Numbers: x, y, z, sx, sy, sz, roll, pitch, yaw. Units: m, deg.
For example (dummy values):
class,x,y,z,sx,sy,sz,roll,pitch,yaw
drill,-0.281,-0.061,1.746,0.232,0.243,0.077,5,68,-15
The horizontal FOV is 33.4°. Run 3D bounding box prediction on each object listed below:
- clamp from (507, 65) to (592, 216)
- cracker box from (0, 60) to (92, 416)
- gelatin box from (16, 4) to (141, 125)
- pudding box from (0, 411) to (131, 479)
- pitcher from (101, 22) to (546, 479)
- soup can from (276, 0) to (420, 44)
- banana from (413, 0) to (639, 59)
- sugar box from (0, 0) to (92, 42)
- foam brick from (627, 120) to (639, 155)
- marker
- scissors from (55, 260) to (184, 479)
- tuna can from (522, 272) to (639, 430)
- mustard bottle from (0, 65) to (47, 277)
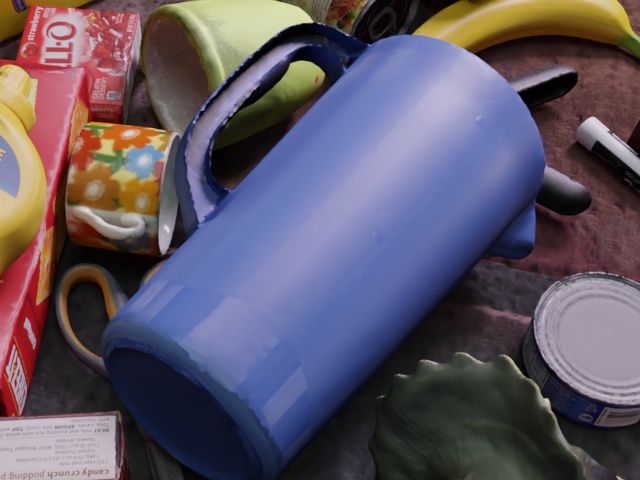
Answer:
class,x,y,z,sx,sy,sz,roll,pitch,yaw
clamp,0.093,-0.065,0.682,0.171,0.039,0.120,-3,48,-4
cracker box,-0.226,-0.008,0.583,0.164,0.072,0.213,6,54,-2
gelatin box,-0.158,-0.112,0.693,0.073,0.030,0.089,4,53,-3
pudding box,-0.144,0.115,0.489,0.113,0.090,0.039,-3,54,-8
pitcher,-0.004,0.001,0.557,0.149,0.145,0.242,19,50,34
soup can,0.009,-0.175,0.736,0.068,0.068,0.102,-35,64,-28
banana,0.138,-0.149,0.750,0.197,0.037,0.069,-9,54,-13
sugar box,-0.174,-0.203,0.719,0.176,0.093,0.048,-31,59,-25
foam brick,0.252,-0.069,0.695,0.078,0.051,0.052,38,58,20
marker,0.214,-0.035,0.685,0.020,0.020,0.121,-31,63,-26
scissors,-0.073,0.083,0.567,0.096,0.016,0.202,-25,60,-23
tuna can,0.158,0.062,0.598,0.086,0.034,0.086,3,53,-4
mustard bottle,-0.186,-0.013,0.512,0.096,0.058,0.191,17,55,3
